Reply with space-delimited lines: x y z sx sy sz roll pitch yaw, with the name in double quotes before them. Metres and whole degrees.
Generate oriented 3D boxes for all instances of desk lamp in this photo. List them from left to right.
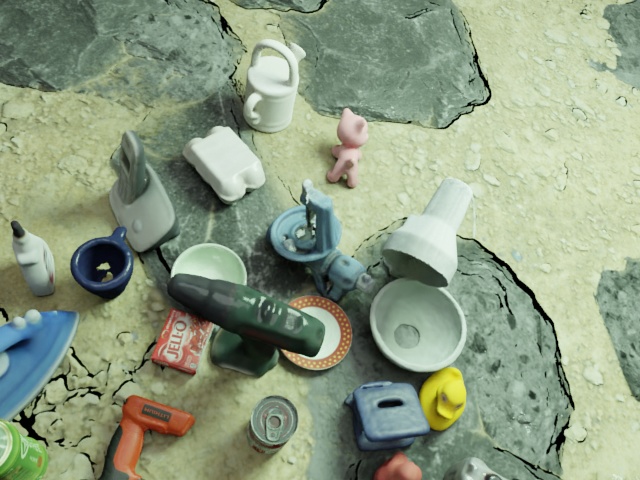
"desk lamp" 0.181 0.000 0.982 0.118 0.213 0.203 29 60 4

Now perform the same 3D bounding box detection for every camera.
"camera" 0.248 0.414 0.839 0.143 0.101 0.137 31 60 5

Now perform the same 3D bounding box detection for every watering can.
"watering can" -0.090 -0.311 1.102 0.101 0.194 0.173 13 60 -5

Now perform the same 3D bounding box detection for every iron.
"iron" -0.453 0.168 0.796 0.118 0.141 0.259 38 61 9

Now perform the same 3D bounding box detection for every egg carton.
"egg carton" -0.176 -0.140 1.063 0.107 0.069 0.150 -36 75 -26

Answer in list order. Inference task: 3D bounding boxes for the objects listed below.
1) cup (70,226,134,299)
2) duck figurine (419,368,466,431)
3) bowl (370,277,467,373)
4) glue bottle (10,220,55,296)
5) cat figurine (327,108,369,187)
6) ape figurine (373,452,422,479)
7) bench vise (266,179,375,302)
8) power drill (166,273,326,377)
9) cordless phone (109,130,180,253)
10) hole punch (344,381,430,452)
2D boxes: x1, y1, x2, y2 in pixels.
"cup" -0.336 0.043 0.915 0.091 0.095 0.118 18 60 -2
"duck figurine" 0.209 0.250 0.927 0.077 0.086 0.105 27 60 3
"bowl" 0.157 0.152 0.975 0.167 0.074 0.167 5 61 -9
"glue bottle" -0.436 0.019 0.862 0.037 0.173 0.078 -10 65 -17
"cat figurine" 0.060 -0.186 1.111 0.067 0.117 0.128 10 61 -6
"ape figurine" 0.122 0.354 0.849 0.076 0.092 0.078 8 61 -8
"bench vise" 0.013 -0.006 0.945 0.207 0.219 0.121 23 60 1
"power drill" -0.113 0.132 0.851 0.229 0.208 0.075 16 60 -3
"cordless phone" -0.292 -0.079 0.938 0.094 0.185 0.147 -27 70 -23
"hole punch" 0.103 0.269 0.891 0.109 0.091 0.101 -3 63 -13
